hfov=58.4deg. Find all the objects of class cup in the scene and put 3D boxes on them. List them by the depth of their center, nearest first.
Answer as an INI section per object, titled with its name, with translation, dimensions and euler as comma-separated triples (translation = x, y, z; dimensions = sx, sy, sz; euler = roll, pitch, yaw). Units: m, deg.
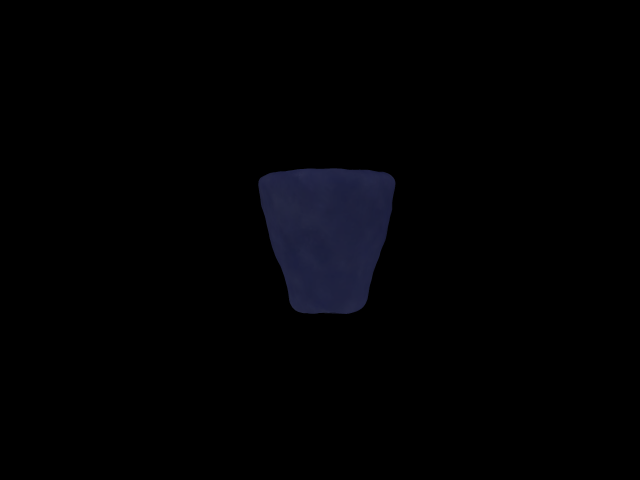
[cup]
translation = 0.004, 0.001, 0.400
dimensions = 0.091, 0.095, 0.117
euler = 0, 2, -3
